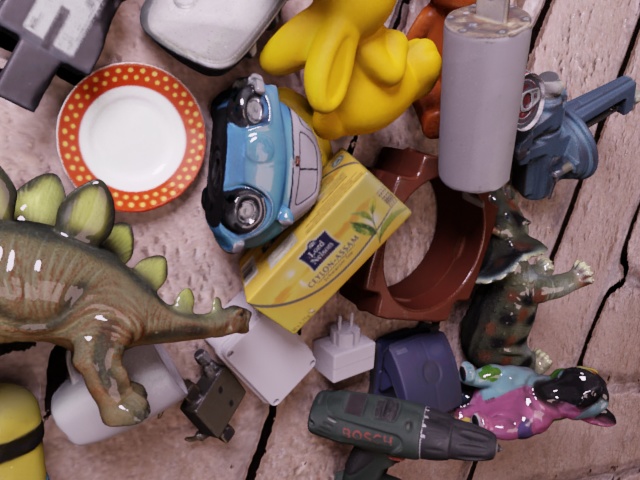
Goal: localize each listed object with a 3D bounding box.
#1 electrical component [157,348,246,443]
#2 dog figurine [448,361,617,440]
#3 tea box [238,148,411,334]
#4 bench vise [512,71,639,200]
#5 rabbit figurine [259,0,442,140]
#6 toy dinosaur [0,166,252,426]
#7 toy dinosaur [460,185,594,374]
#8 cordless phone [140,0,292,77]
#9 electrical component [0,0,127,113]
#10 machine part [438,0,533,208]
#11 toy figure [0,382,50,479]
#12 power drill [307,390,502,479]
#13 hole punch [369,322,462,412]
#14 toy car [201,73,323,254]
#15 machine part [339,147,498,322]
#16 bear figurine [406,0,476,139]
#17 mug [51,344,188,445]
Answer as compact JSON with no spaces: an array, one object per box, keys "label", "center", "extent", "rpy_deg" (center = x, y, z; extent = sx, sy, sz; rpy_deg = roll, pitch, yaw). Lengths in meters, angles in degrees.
[{"label":"electrical component","center":[-0.127,0.176,0.585],"extent":[0.102,0.045,0.078],"rpy_deg":[57,44,-37]},{"label":"dog figurine","center":[0.308,0.241,0.788],"extent":[0.219,0.108,0.191],"rpy_deg":[-1,145,-6]},{"label":"tea box","center":[-0.001,-0.002,0.545],"extent":[0.169,0.098,0.068],"rpy_deg":[-45,116,10]},{"label":"bench vise","center":[0.353,-0.168,0.754],"extent":[0.241,0.129,0.223],"rpy_deg":[-29,130,-5]},{"label":"rabbit figurine","center":[0.024,-0.183,0.482],"extent":[0.162,0.122,0.173],"rpy_deg":[-37,156,-21]},{"label":"toy dinosaur","center":[-0.261,0.035,0.374],"extent":[0.471,0.105,0.198],"rpy_deg":[6,81,-31]},{"label":"toy dinosaur","center":[0.277,0.121,0.823],"extent":[0.192,0.131,0.404],"rpy_deg":[-5,117,-17]},{"label":"cordless phone","center":[-0.050,-0.197,0.414],"extent":[0.088,0.184,0.146],"rpy_deg":[40,81,-35]},{"label":"electrical component","center":[-0.204,-0.156,0.405],"extent":[0.074,0.048,0.119],"rpy_deg":[24,91,-39]},{"label":"machine part","center":[0.156,-0.133,0.526],"extent":[0.079,0.079,0.242],"rpy_deg":[-33,138,-23]},{"label":"toy figure","center":[-0.274,0.209,0.462],"extent":[0.089,0.082,0.180],"rpy_deg":[-29,115,-48]},{"label":"power drill","center":[0.095,0.286,0.694],"extent":[0.086,0.232,0.207],"rpy_deg":[-64,162,-46]},{"label":"hole punch","center":[0.136,0.187,0.755],"extent":[0.142,0.092,0.115],"rpy_deg":[-9,107,-30]},{"label":"toy car","center":[-0.051,-0.068,0.506],"extent":[0.103,0.109,0.161],"rpy_deg":[4,98,-26]},{"label":"machine part","center":[0.118,-0.005,0.673],"extent":[0.201,0.087,0.201],"rpy_deg":[9,102,-38]},{"label":"bear figurine","center":[0.151,-0.223,0.559],"extent":[0.120,0.132,0.195],"rpy_deg":[-16,150,-14]},{"label":"mug","center":[-0.194,0.131,0.496],"extent":[0.107,0.081,0.109],"rpy_deg":[-34,124,-14]}]
